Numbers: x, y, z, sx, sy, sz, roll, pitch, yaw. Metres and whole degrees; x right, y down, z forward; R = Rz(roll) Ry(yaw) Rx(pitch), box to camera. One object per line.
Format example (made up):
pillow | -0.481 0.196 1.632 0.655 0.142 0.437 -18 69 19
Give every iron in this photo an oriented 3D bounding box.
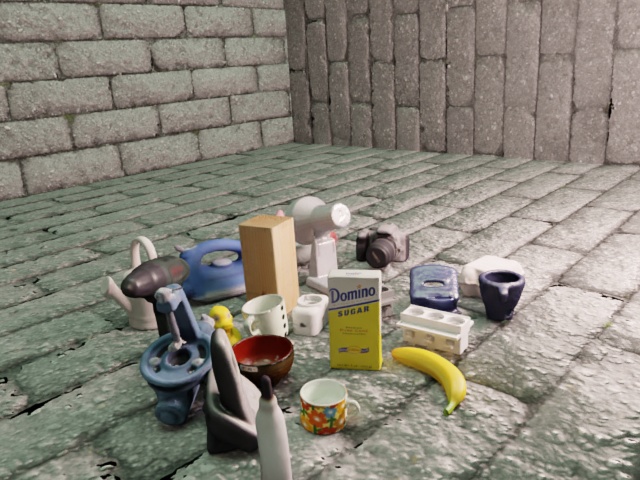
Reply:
iron | -0.232 0.057 1.390 0.259 0.141 0.118 -13 20 -28

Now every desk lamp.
desk lamp | 0.013 0.005 1.392 0.118 0.214 0.202 -15 21 -33

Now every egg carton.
egg carton | 0.390 0.086 1.310 0.151 0.069 0.107 -19 23 -40

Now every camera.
camera | 0.155 0.015 1.522 0.142 0.101 0.137 5 19 24

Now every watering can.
watering can | -0.376 0.089 1.227 0.100 0.194 0.173 5 19 25

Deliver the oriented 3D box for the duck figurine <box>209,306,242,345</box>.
duck figurine | -0.196 0.169 1.122 0.078 0.086 0.104 -13 20 -29

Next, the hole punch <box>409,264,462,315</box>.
hole punch | 0.245 0.109 1.226 0.108 0.091 0.101 -1 18 8

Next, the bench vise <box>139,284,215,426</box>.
bench vise | -0.231 0.159 0.937 0.121 0.220 0.207 -6 18 -9

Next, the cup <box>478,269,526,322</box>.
cup | 0.367 0.122 1.158 0.091 0.095 0.118 1 18 13

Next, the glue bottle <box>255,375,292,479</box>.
glue bottle | -0.061 0.245 0.713 0.037 0.173 0.078 -8 18 -14

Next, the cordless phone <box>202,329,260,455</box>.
cordless phone | -0.130 0.202 0.842 0.094 0.185 0.147 -7 18 -11

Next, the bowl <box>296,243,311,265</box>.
bowl | -0.072 0.026 1.570 0.167 0.075 0.167 -3 18 1

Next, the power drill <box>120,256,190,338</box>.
power drill | -0.294 0.130 1.060 0.075 0.208 0.229 -2 18 5

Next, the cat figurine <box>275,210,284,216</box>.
cat figurine | -0.099 -0.031 1.683 0.128 0.118 0.067 -7 18 -11

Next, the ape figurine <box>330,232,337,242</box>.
ape figurine | 0.010 -0.017 1.663 0.078 0.092 0.076 -3 18 0
